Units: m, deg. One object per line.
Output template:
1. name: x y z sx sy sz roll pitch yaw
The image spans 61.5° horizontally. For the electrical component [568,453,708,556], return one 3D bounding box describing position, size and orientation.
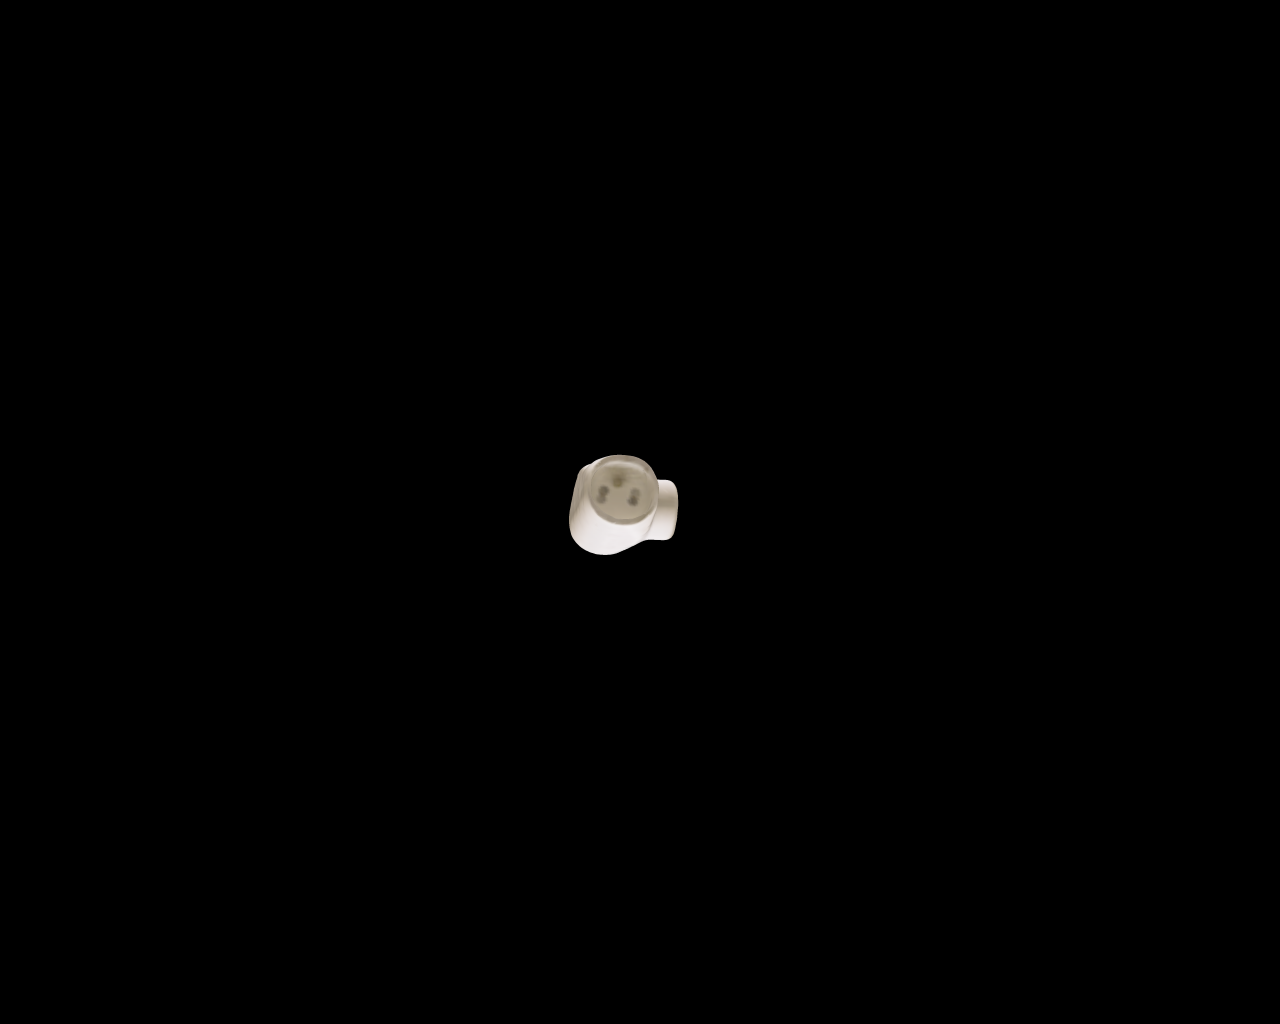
1. electrical component: 0.001 -0.003 0.650 0.079 0.044 0.077 3 -16 -11
